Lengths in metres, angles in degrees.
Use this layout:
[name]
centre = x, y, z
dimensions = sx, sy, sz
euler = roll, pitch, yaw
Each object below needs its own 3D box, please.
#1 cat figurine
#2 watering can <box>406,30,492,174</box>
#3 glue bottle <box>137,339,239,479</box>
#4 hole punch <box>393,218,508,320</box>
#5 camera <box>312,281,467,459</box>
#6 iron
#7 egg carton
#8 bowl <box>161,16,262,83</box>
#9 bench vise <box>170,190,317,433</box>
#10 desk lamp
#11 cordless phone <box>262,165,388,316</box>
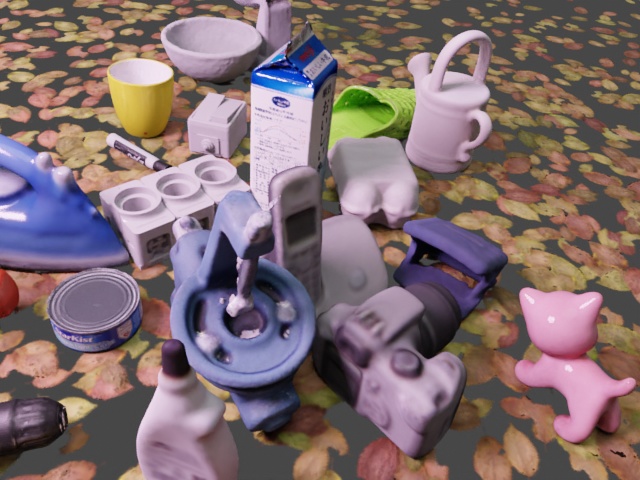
[cat figurine]
centre = 0.235, 0.102, 0.530
dimensions = 0.067, 0.118, 0.127
euler = -13, 45, -21
[watering can]
centre = 0.182, -0.204, 0.813
dimensions = 0.172, 0.194, 0.101
euler = 33, 47, 26
[glue bottle]
centre = -0.097, 0.129, 0.410
dimensions = 0.078, 0.173, 0.037
euler = 17, 42, 11
[hole punch]
centre = 0.147, 0.014, 0.639
dimensions = 0.108, 0.091, 0.101
euler = 31, 47, 25
[camera]
centre = 0.084, 0.095, 0.529
dimensions = 0.137, 0.101, 0.142
euler = -29, 52, -34
[iron]
centre = -0.330, -0.057, 0.613
dimensions = 0.258, 0.141, 0.119
euler = 13, 42, 7
[egg carton]
centre = 0.069, -0.078, 0.748
dimensions = 0.107, 0.069, 0.150
euler = -2, 42, -10
[bowl]
centre = -0.183, -0.317, 0.979
dimensions = 0.167, 0.075, 0.167
euler = 4, 41, -3
[bench vise]
centre = -0.088, 0.035, 0.483
dimensions = 0.206, 0.220, 0.122
euler = 33, 47, 27
[desk lamp]
centre = -0.071, -0.404, 0.989
dimensions = 0.118, 0.213, 0.202
euler = -30, 53, -35
[cordless phone]
centre = 0.005, 0.002, 0.560
dimensions = 0.148, 0.185, 0.094
euler = -28, 52, -33
